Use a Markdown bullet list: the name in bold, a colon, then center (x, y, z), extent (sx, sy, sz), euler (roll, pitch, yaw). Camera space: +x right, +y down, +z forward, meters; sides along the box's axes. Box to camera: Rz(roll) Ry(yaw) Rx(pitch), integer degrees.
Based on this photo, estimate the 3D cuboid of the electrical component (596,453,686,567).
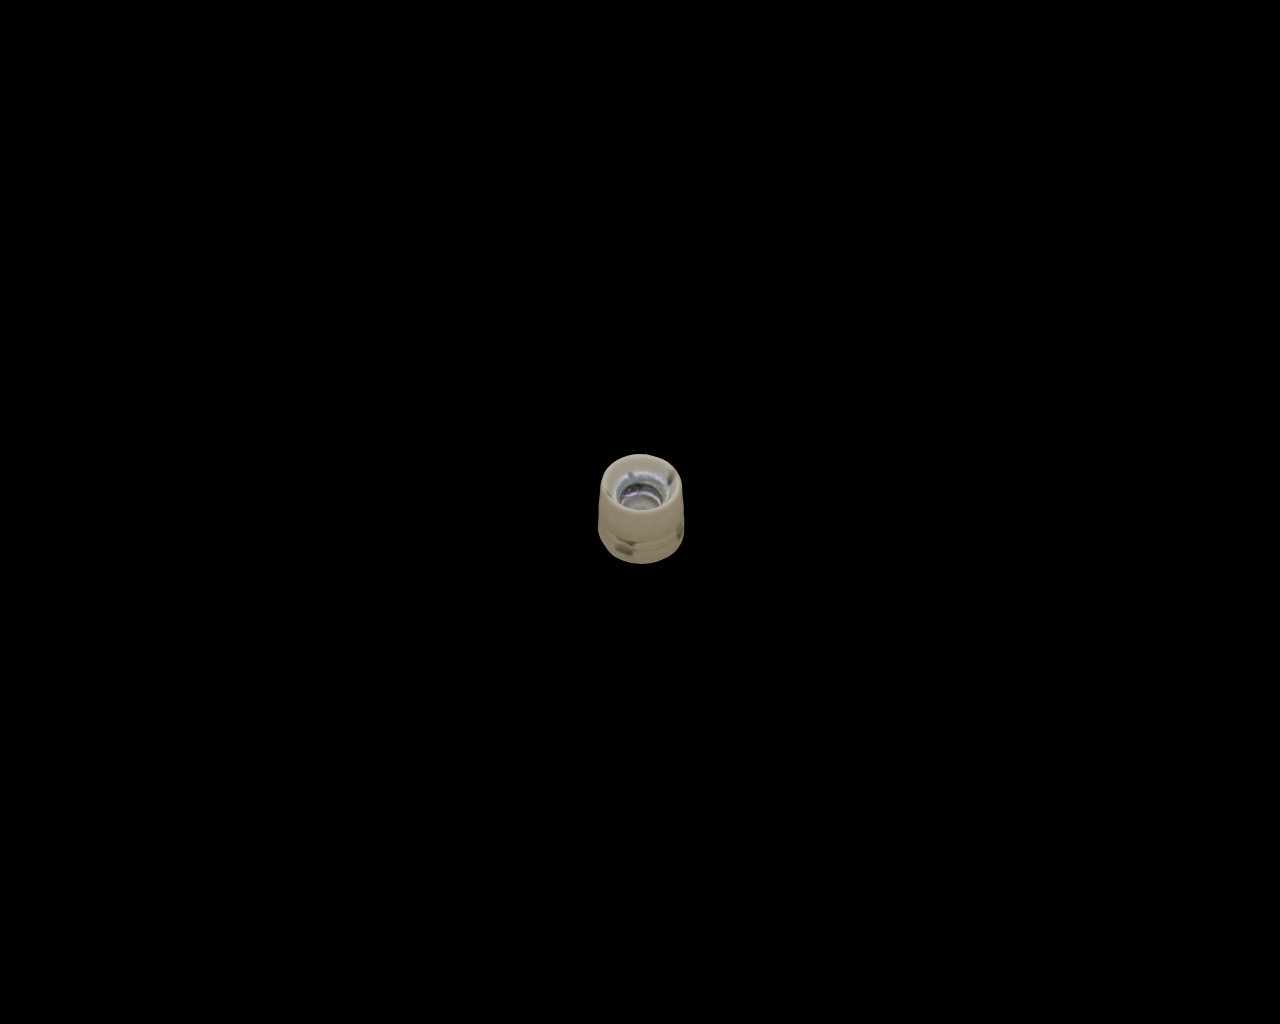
- **electrical component**: center (0.001, -0.003, 0.650), extent (0.055, 0.055, 0.047), euler (0, -41, 0)
